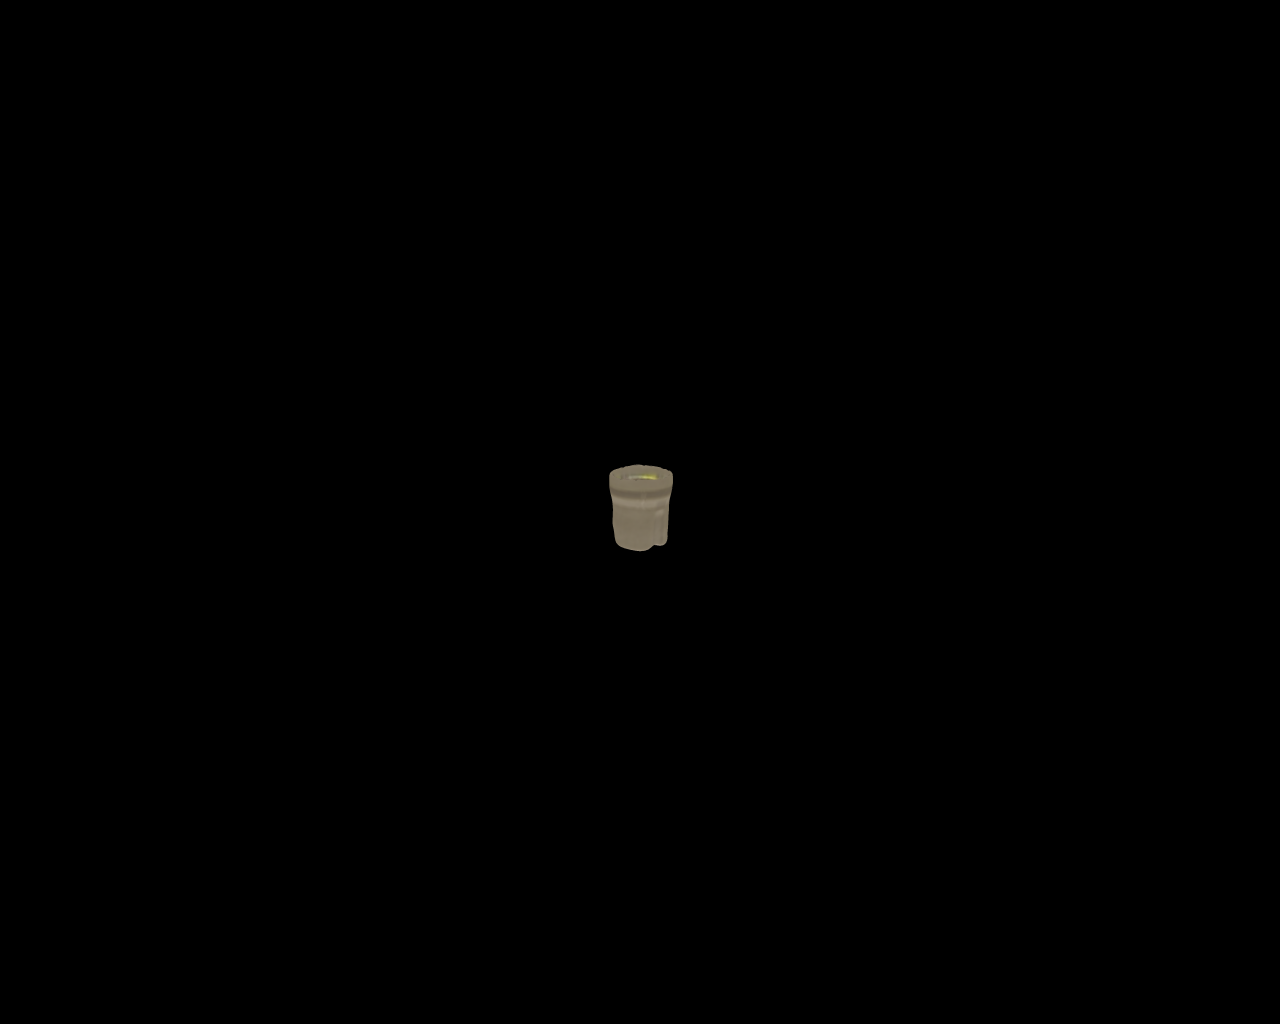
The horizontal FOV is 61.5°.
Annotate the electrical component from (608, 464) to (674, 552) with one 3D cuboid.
[{"bbox_3d":[0.001,-0.003,0.650,0.040,0.046,0.040,0,15,0],"label":"electrical component"}]
